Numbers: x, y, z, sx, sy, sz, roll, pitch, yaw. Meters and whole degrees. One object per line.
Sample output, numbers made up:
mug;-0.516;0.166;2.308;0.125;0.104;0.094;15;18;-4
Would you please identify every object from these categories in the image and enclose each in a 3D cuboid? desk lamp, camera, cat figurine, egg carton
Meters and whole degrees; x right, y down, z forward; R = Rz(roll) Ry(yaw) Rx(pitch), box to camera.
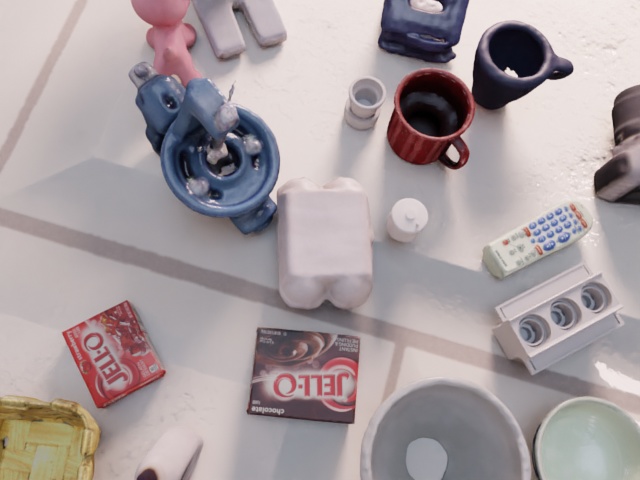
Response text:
desk lamp;-0.110;-0.361;0.655;0.118;0.213;0.203;-22;76;-11
camera;0.415;-0.120;0.690;0.143;0.101;0.137;3;73;-4
cat figurine;-0.181;-0.255;0.667;0.067;0.117;0.128;-10;74;-8
egg carton;0.006;0.002;0.632;0.107;0.069;0.150;-2;74;-6

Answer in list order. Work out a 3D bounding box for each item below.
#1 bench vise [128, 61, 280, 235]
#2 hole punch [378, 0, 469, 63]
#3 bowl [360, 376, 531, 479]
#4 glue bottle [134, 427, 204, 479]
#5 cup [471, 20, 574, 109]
bench vise;-0.131;-0.106;0.574;0.207;0.219;0.121;30;73;4
hole punch;0.134;-0.291;0.720;0.108;0.091;0.101;12;73;-1
bowl;0.117;0.223;0.573;0.167;0.074;0.167;1;73;-5
glue bottle;-0.139;0.207;0.503;0.037;0.173;0.078;19;73;1
cup;0.236;-0.202;0.701;0.118;0.095;0.092;9;73;-2
